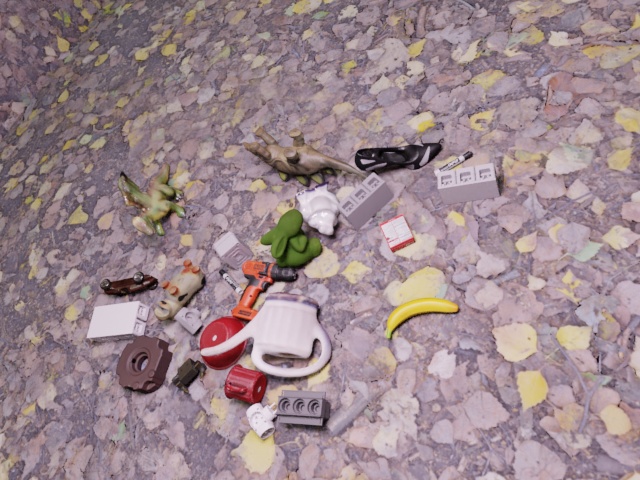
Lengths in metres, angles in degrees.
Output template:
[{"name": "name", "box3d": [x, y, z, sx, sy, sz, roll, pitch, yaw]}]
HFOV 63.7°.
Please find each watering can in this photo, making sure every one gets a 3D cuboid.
[{"name": "watering can", "box3d": [-0.135, 0.245, 1.394, 0.348, 0.102, 0.229, 8, 64, 8]}]

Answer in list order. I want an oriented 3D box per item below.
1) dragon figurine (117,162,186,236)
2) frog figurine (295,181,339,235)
[{"name": "dragon figurine", "box3d": [-0.602, -0.168, 1.808, 0.121, 0.239, 0.419, -29, 55, 15]}, {"name": "frog figurine", "box3d": [0.005, -0.077, 1.540, 0.138, 0.120, 0.162, -13, 65, -31]}]
